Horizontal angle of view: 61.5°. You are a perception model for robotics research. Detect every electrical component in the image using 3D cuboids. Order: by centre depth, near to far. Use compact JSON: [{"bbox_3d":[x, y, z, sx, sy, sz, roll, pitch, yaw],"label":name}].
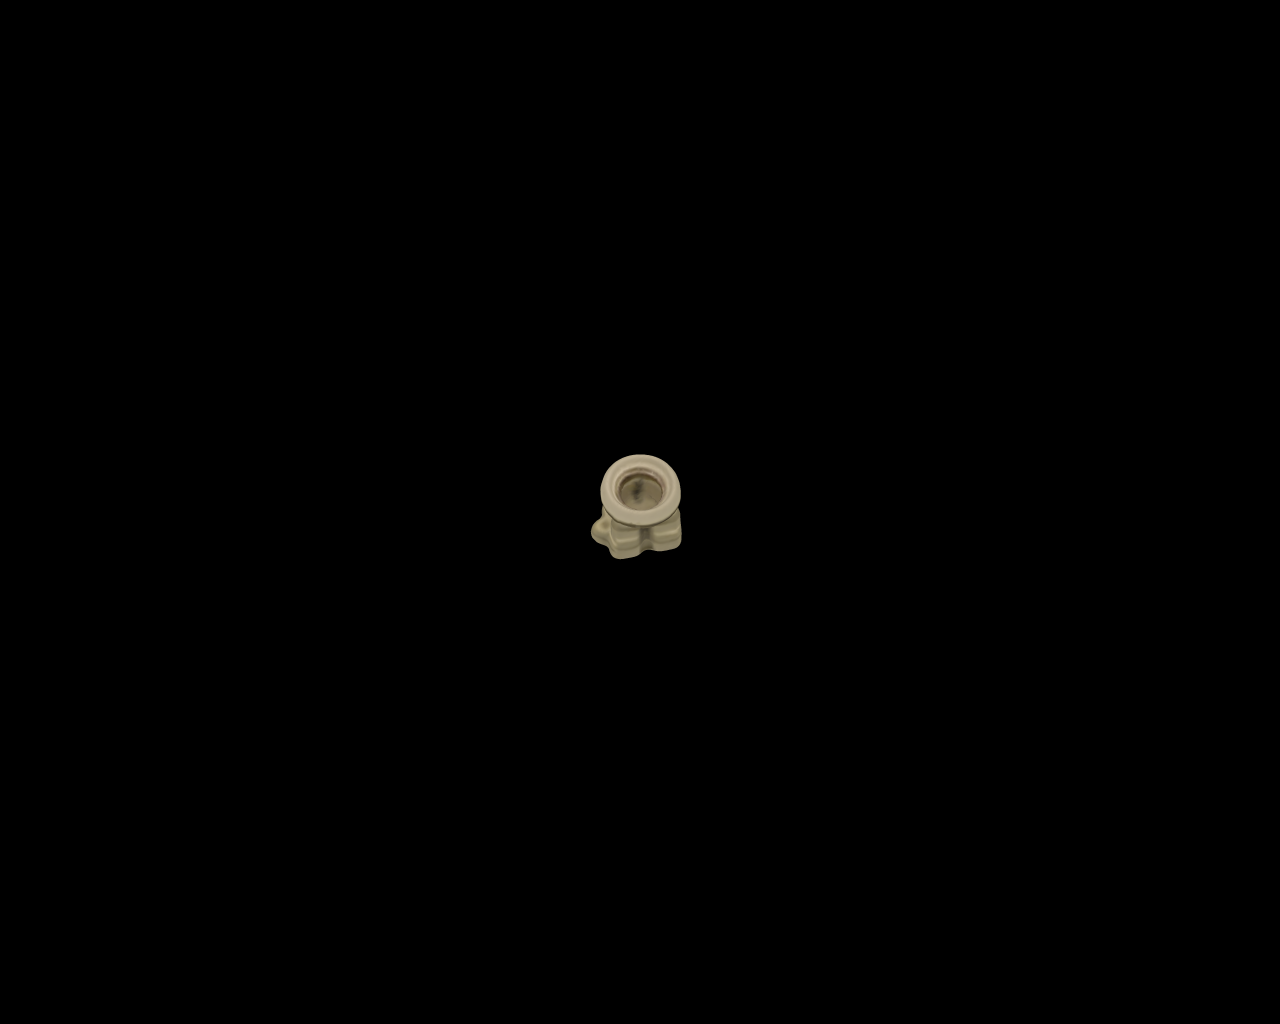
[{"bbox_3d":[0.001,-0.003,0.650,0.066,0.048,0.055,-11,-29,-6],"label":"electrical component"}]
